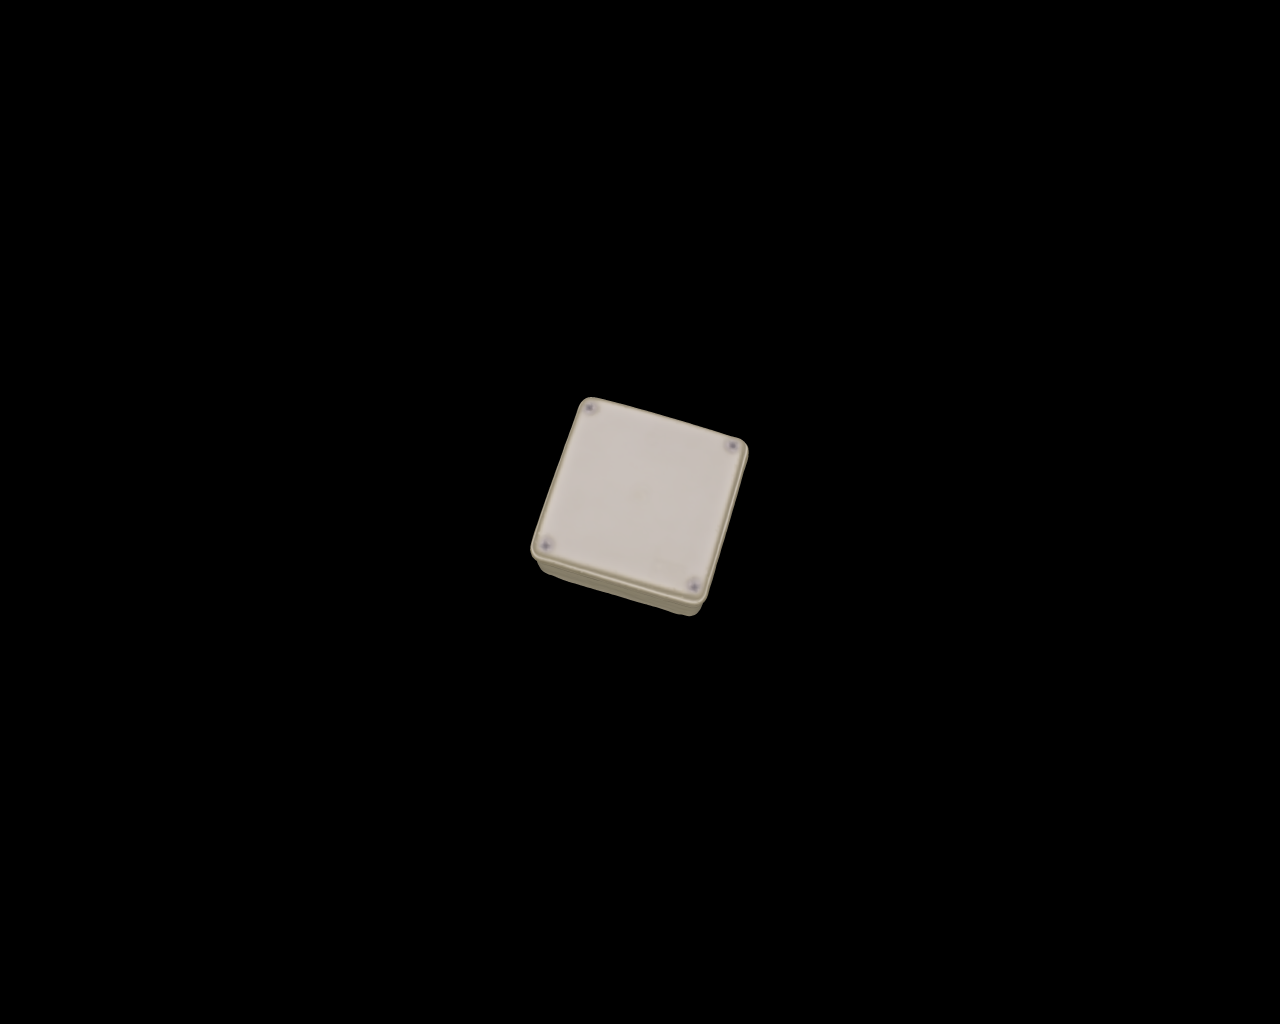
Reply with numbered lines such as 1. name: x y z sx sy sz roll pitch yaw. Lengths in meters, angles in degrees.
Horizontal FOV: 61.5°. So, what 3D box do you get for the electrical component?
1. electrical component: 0.001 -0.003 0.650 0.109 0.109 0.056 17 -15 5
